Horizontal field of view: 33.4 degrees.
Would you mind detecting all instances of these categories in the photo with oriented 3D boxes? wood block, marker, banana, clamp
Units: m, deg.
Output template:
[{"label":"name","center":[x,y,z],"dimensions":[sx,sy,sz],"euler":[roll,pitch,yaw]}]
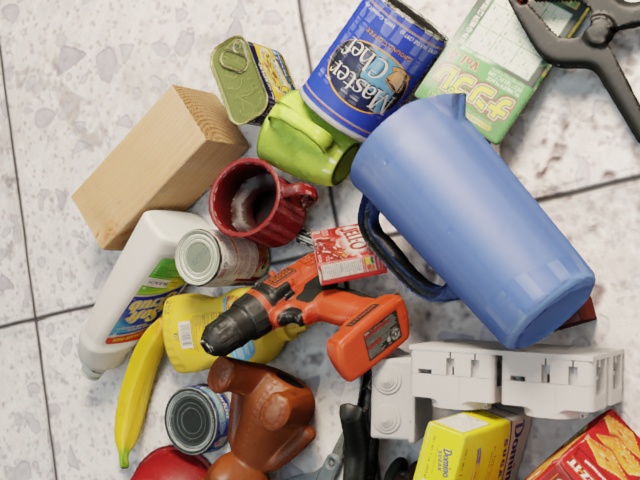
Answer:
[{"label":"wood block","center":[-0.198,-0.085,1.319],"dimensions":[0.206,0.090,0.091],"euler":[-43,68,24]},{"label":"marker","center":[-0.008,0.001,1.242],"dimensions":[0.121,0.020,0.020],"euler":[23,100,30]},{"label":"banana","center":[-0.225,0.186,1.351],"dimensions":[0.070,0.037,0.198],"euler":[22,99,56]},{"label":"clamp","center":[0.048,0.215,1.166],"dimensions":[0.039,0.120,0.171],"euler":[12,123,19]},{"label":"clamp","center":[0.285,-0.210,1.045],"dimensions":[0.210,0.036,0.165],"euler":[36,102,17]}]

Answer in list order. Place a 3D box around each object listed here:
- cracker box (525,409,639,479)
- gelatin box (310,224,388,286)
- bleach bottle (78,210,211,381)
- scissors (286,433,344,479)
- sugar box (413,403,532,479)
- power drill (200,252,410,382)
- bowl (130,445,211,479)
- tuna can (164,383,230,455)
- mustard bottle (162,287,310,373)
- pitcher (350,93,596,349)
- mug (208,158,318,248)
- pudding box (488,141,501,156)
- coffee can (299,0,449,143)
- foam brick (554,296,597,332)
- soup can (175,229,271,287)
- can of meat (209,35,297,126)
[{"label":"cracker box","center":[0.212,0.250,0.986],"dimensions":[0.072,0.213,0.164],"euler":[48,112,17]},{"label":"gelatin box","center":[0.031,0.012,1.164],"dimensions":[0.073,0.089,0.030],"euler":[-11,115,-1]},{"label":"bleach bottle","center":[-0.230,0.078,1.340],"dimensions":[0.068,0.102,0.251],"euler":[50,119,33]},{"label":"scissors","center":[-0.002,0.257,1.234],"dimensions":[0.096,0.016,0.202],"euler":[15,96,31]},{"label":"sugar box","center":[0.151,0.217,1.047],"dimensions":[0.048,0.175,0.093],"euler":[18,99,33]},{"label":"power drill","center":[-0.013,0.087,1.137],"dimensions":[0.188,0.184,0.057],"euler":[21,136,45]},{"label":"bowl","center":[-0.192,0.339,1.325],"dimensions":[0.162,0.055,0.162],"euler":[-1,89,31]},{"label":"tuna can","center":[-0.150,0.221,1.314],"dimensions":[0.086,0.033,0.086],"euler":[-1,89,32]},{"label":"mustard bottle","center":[-0.097,0.105,1.270],"dimensions":[0.192,0.058,0.096],"euler":[-8,89,31]},{"label":"pitcher","center":[0.143,-0.009,1.037],"dimensions":[0.145,0.149,0.243],"euler":[-33,66,-10]},{"label":"mug","center":[-0.057,-0.041,1.218],"dimensions":[0.117,0.081,0.093],"euler":[-17,69,22]},{"label":"pudding box","center":[0.146,-0.065,1.137],"dimensions":[0.090,0.039,0.113],"euler":[-5,86,31]},{"label":"coffee can","center":[0.057,-0.189,1.158],"dimensions":[0.103,0.102,0.140],"euler":[45,110,24]},{"label":"foam brick","center":[0.236,0.051,1.073],"dimensions":[0.053,0.051,0.078],"euler":[-20,79,31]},{"label":"soup can","center":[-0.114,0.021,1.257],"dimensions":[0.069,0.102,0.068],"euler":[-1,89,32]},{"label":"can of meat","center":[-0.072,-0.181,1.247],"dimensions":[0.058,0.083,0.102],"euler":[-28,75,28]}]
